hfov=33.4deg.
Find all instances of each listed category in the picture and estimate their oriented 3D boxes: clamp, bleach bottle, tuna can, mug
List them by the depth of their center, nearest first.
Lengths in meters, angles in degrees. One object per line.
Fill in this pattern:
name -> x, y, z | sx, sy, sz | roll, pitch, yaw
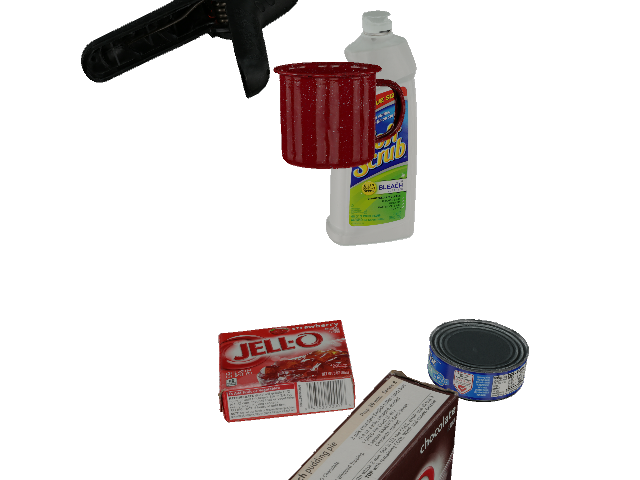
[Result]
clamp -> -0.054, -0.141, 0.663 | 0.120, 0.039, 0.171 | 20, 50, 23
mug -> 0.018, -0.109, 0.923 | 0.117, 0.081, 0.093 | -6, 16, -19
tuna can -> 0.136, 0.104, 0.929 | 0.086, 0.034, 0.086 | 2, 26, -1
bleach bottle -> 0.054, -0.122, 1.162 | 0.102, 0.251, 0.068 | -6, 26, -9

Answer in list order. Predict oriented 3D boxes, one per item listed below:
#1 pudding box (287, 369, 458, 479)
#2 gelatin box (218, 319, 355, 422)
pudding box -> 0.017, 0.123, 0.456 | 0.039, 0.090, 0.113 | 18, 36, 25
gelatin box -> -0.025, 0.087, 0.724 | 0.089, 0.030, 0.073 | -6, 26, -3
